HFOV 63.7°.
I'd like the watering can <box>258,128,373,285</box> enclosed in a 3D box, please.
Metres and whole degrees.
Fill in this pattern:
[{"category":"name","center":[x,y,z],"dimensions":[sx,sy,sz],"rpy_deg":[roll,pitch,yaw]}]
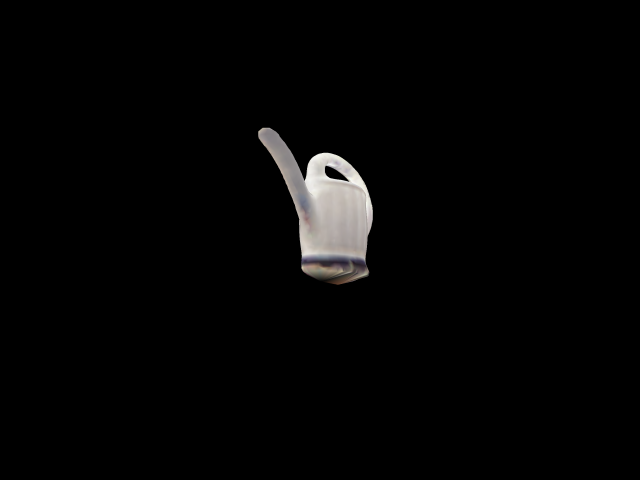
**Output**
[{"category":"watering can","center":[0.003,-0.043,0.850],"dimensions":[0.103,0.227,0.346],"rpy_deg":[-7,-13,31]}]
